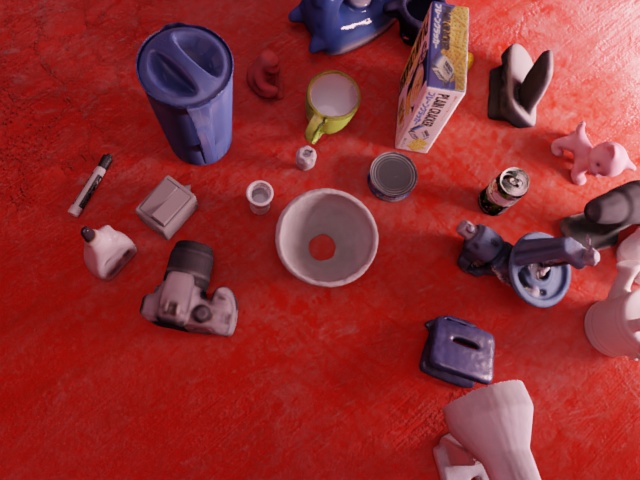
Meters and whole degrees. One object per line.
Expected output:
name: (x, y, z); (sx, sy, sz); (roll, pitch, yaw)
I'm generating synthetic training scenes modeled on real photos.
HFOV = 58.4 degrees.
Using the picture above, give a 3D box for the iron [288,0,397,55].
iron: (0.075, -0.449, 1.052); (0.258, 0.141, 0.118); (-29, 79, -13)

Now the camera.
camera: (-0.194, 0.073, 0.891); (0.143, 0.101, 0.137); (11, 73, -3)

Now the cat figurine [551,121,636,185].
cat figurine: (0.493, -0.156, 1.025); (0.067, 0.117, 0.127); (-31, 79, -13)

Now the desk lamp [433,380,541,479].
desk lamp: (0.242, 0.308, 0.811); (0.118, 0.213, 0.203); (-12, 75, -9)

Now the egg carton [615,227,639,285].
egg carton: (0.602, 0.015, 1.011); (0.150, 0.069, 0.107); (-36, 80, -15)

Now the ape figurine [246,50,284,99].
ape figurine: (-0.093, -0.300, 1.016); (0.076, 0.092, 0.078); (22, 73, 1)

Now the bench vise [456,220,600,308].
bench vise: (0.317, 0.034, 0.896); (0.207, 0.219, 0.121); (13, 73, -2)

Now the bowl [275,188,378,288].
bowl: (0.009, 0.003, 0.947); (0.167, 0.074, 0.167); (2, 74, -6)

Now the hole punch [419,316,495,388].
hole punch: (0.220, 0.175, 0.912); (0.108, 0.091, 0.101); (19, 73, 0)

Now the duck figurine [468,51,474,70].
duck figurine: (0.242, -0.357, 1.072); (0.104, 0.086, 0.077); (14, 73, -2)

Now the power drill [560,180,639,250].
power drill: (0.492, -0.041, 0.943); (0.230, 0.208, 0.075); (-16, 76, -10)

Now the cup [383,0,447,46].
cup: (0.170, -0.412, 1.076); (0.118, 0.095, 0.092); (0, 74, -6)

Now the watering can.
watering can: (0.510, 0.120, 0.905); (0.101, 0.194, 0.173); (-36, 80, -14)

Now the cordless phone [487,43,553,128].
cordless phone: (0.373, -0.298, 1.018); (0.094, 0.185, 0.147); (4, 73, -5)

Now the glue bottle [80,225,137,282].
glue bottle: (-0.326, 0.010, 0.857); (0.037, 0.173, 0.078); (39, 74, 6)
